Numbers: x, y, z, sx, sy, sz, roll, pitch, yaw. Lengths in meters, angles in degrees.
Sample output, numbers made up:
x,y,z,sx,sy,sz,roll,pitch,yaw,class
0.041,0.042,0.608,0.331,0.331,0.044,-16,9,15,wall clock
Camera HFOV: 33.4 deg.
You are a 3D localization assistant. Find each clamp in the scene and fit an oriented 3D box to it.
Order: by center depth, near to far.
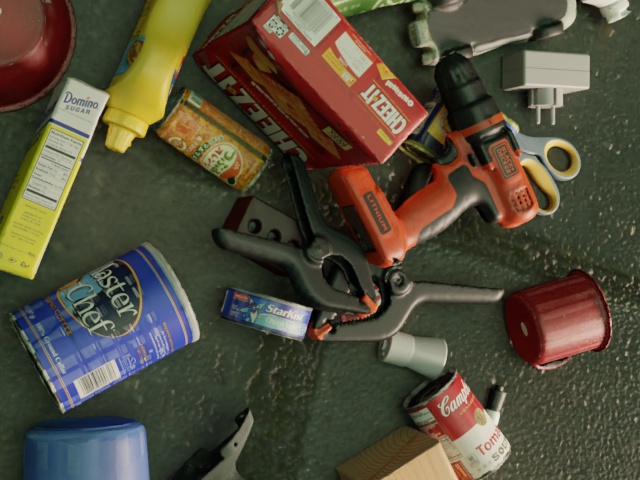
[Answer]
x,y,z,sx,sy,sz,roll,pitch,yaw,class
-0.007,0.001,1.012,0.171,0.039,0.120,38,73,-14,clamp
0.081,0.045,1.069,0.209,0.036,0.164,-41,99,-18,clamp

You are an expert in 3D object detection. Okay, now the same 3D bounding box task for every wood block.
x,y,z,sx,sy,sz,roll,pitch,yaw,class
0.111,0.307,1.092,0.090,0.090,0.206,-29,101,-18,wood block

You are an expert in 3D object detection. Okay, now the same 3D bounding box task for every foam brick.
x,y,z,sx,sy,sz,roll,pitch,yaw,class
-0.052,-0.003,1.044,0.078,0.051,0.053,28,80,-19,foam brick

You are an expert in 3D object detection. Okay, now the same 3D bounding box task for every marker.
x,y,z,sx,sy,sz,roll,pitch,yaw,class
0.178,0.216,1.154,0.020,0.020,0.121,18,84,-20,marker

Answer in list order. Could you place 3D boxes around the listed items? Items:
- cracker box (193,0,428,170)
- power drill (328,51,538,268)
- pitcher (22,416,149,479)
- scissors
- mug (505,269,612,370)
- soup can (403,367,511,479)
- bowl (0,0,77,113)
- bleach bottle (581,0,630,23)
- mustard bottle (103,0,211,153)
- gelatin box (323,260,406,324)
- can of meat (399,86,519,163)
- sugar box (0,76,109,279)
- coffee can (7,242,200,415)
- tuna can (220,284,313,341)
x,y,z,sx,sy,sz,roll,pitch,yaw,class
-0.017,-0.143,0.969,0.164,0.214,0.072,46,77,-15,cracker box
0.105,-0.071,1.035,0.187,0.057,0.184,-27,93,-15,power drill
-0.218,0.285,0.948,0.149,0.145,0.243,3,85,-60,pitcher
0.219,-0.123,1.166,0.096,0.016,0.201,-33,102,-18,scissors
0.252,0.095,1.152,0.081,0.093,0.117,-14,132,-15,mug
0.142,0.193,1.106,0.068,0.069,0.102,-38,95,-17,soup can
-0.293,-0.195,0.947,0.161,0.055,0.162,0,91,-22,bowl
0.268,-0.350,1.151,0.102,0.068,0.251,-38,106,-36,bleach bottle
-0.152,-0.170,0.979,0.058,0.096,0.191,25,82,-20,mustard bottle
0.045,0.048,1.094,0.073,0.030,0.089,-9,94,-21,gelatin box
0.144,-0.107,1.109,0.102,0.057,0.084,34,85,-14,can of meat
-0.246,-0.054,0.947,0.048,0.093,0.176,21,83,-20,sugar box
-0.194,0.078,0.963,0.140,0.103,0.103,-29,101,-18,coffee can
-0.052,0.070,1.027,0.086,0.086,0.034,17,86,-21,tuna can
